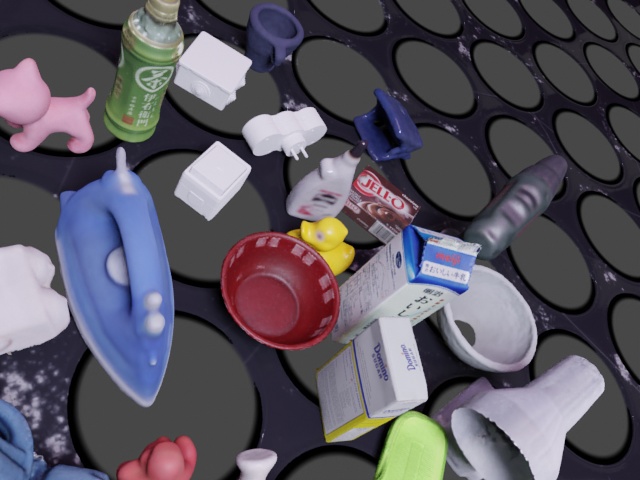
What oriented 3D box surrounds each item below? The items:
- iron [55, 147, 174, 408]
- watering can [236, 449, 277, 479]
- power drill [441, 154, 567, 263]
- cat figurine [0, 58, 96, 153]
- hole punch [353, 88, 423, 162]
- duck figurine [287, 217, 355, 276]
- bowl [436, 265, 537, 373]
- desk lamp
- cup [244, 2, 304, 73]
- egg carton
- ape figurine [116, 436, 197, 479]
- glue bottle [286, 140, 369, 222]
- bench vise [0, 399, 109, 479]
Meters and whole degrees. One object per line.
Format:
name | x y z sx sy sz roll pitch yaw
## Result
iron | -0.199 0.035 0.610 0.119 0.141 0.258 -8 65 -34
watering can | -0.045 0.280 0.509 0.101 0.193 0.173 -27 77 -39
power drill | 0.261 -0.026 0.874 0.075 0.208 0.230 47 49 4
cat figurine | -0.329 -0.161 0.675 0.128 0.117 0.067 -8 65 -34
hole punch | 0.127 -0.200 0.984 0.101 0.091 0.108 -11 67 -35
duck figurine | 0.007 0.003 0.788 0.105 0.086 0.077 16 54 -21
bowl | 0.233 0.125 0.849 0.168 0.074 0.167 15 54 -22
desk lamp | 0.228 0.220 0.694 0.204 0.213 0.118 -26 76 -39
cup | -0.083 -0.309 0.928 0.092 0.094 0.117 6 58 -27
egg carton | -0.332 0.066 0.560 0.151 0.069 0.107 -17 70 -37
ape figurine | -0.153 0.220 0.552 0.078 0.092 0.076 5 58 -27
glue bottle | 0.019 -0.084 0.792 0.078 0.173 0.037 8 57 -26
bench vise | -0.246 0.172 0.444 0.208 0.219 0.121 6 58 -27
